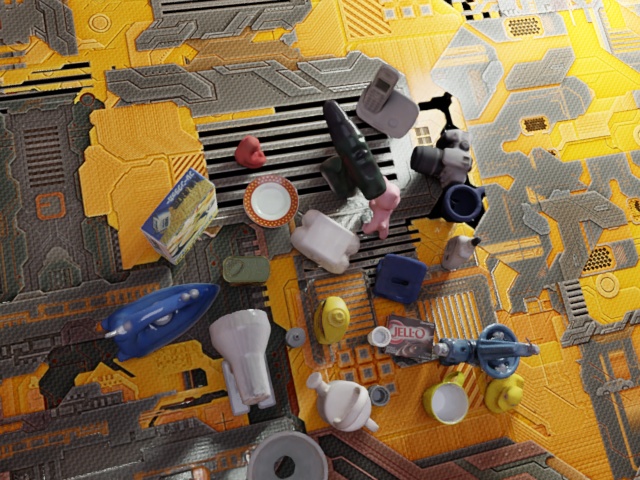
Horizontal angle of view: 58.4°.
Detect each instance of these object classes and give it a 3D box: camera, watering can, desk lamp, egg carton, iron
[{"bbox_3d":[0.296,-0.205,1.393,0.137,0.100,0.143,12,76,-6],"label":"camera"},{"bbox_3d":[0.048,0.342,1.187,0.173,0.194,0.101,16,76,-5],"label":"watering can"},{"bbox_3d":[-0.147,0.252,1.166,0.118,0.213,0.203,-13,80,-11],"label":"desk lamp"},{"bbox_3d":[0.012,0.005,1.319,0.150,0.069,0.107,32,75,-1],"label":"egg carton"},{"bbox_3d":[-0.327,0.150,1.197,0.258,0.141,0.118,-29,83,-14],"label":"iron"}]

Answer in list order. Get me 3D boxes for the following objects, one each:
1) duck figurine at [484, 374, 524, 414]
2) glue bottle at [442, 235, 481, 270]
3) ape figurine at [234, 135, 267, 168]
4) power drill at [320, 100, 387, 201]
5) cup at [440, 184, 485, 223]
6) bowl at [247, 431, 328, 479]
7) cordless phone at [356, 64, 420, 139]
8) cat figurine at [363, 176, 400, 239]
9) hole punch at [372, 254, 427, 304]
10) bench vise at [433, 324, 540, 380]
[{"bbox_3d":[0.431,0.350,1.302,0.105,0.086,0.077,-41,86,-15],"label":"duck figurine"},{"bbox_3d":[0.329,0.019,1.313,0.037,0.173,0.078,20,76,-4],"label":"glue bottle"},{"bbox_3d":[-0.160,-0.210,1.327,0.076,0.092,0.078,-6,79,-10],"label":"ape figurine"},{"bbox_3d":[0.061,-0.182,1.296,0.076,0.208,0.229,-32,84,-14],"label":"power drill"},{"bbox_3d":[0.337,-0.085,1.377,0.118,0.095,0.091,-35,85,-14],"label":"cup"},{"bbox_3d":[-0.070,0.483,1.200,0.167,0.074,0.167,2,78,-8],"label":"bowl"},{"bbox_3d":[0.173,-0.332,1.358,0.147,0.185,0.094,29,75,-2],"label":"cordless phone"},{"bbox_3d":[0.150,-0.077,1.334,0.067,0.117,0.128,12,76,-6],"label":"cat figurine"},{"bbox_3d":[0.183,0.092,1.316,0.109,0.091,0.101,15,76,-5],"label":"hole punch"},{"bbox_3d":[0.363,0.252,1.243,0.207,0.219,0.121,-15,80,-12],"label":"bench vise"}]
